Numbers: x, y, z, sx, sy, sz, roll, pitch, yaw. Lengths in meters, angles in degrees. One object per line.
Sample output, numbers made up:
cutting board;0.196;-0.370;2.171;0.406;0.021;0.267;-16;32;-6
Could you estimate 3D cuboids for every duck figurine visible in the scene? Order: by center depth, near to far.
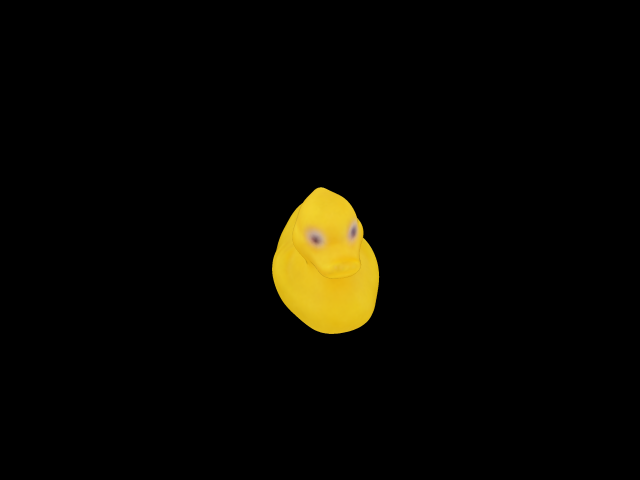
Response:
duck figurine;0.004;0.001;0.400;0.077;0.086;0.104;-11;47;-11
